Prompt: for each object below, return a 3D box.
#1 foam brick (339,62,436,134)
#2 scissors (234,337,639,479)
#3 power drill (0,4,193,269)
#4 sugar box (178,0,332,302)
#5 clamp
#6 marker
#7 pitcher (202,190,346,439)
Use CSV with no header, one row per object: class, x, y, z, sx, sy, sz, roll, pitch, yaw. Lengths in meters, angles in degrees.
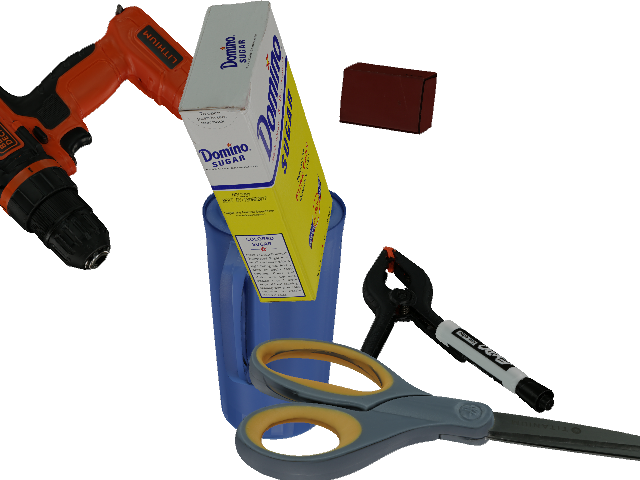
foam brick,0.062,-0.131,0.978,0.078,0.051,0.053,11,18,17
scissors,0.051,0.088,0.461,0.202,0.016,0.096,16,35,22
power drill,-0.173,-0.085,0.814,0.187,0.184,0.057,-38,-15,-27
sugar box,-0.034,-0.050,0.663,0.048,0.093,0.176,-1,-39,12
clamp,0.101,0.076,1.184,0.120,0.171,0.039,5,-43,-5
marker,0.131,0.094,0.805,0.020,0.020,0.121,0,23,-35
pitcher,-0.049,0.075,1.033,0.149,0.243,0.145,-13,31,-24
